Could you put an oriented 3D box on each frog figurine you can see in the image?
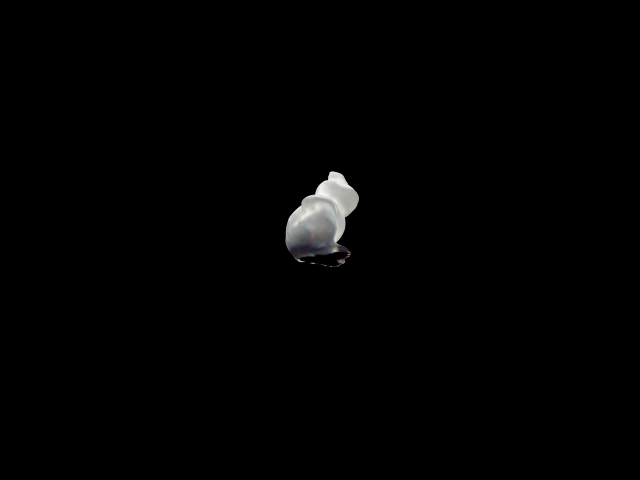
[{"bbox_3d":[0.003,-0.043,0.850,0.122,0.162,0.135,-4,-18,12],"label":"frog figurine"}]
